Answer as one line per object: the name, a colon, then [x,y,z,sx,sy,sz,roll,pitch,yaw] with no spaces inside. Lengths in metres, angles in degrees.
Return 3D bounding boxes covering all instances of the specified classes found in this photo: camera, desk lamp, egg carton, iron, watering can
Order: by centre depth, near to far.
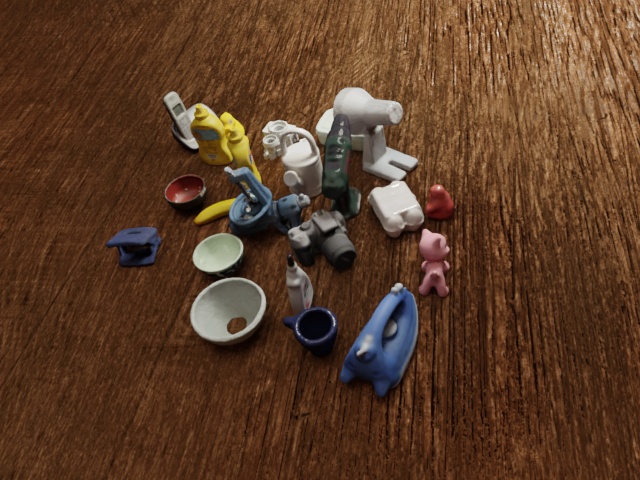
iron: [0.130,0.171,1.141,0.118,0.142,0.259,15,54,24]
camera: [0.012,0.005,1.339,0.143,0.101,0.136,-27,49,-11]
egg carton: [0.185,-0.077,1.395,0.107,0.069,0.150,-20,48,-6]
watering can: [-0.047,-0.202,1.470,0.101,0.194,0.172,-12,48,2]
desk lamp: [0.145,-0.282,1.486,0.202,0.214,0.118,26,59,30]

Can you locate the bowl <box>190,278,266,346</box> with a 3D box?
bowl: [-0.194,0.169,1.257,0.167,0.075,0.167,-6,48,7]

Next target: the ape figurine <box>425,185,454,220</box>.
ape figurine: [0.284,-0.097,1.375,0.078,0.092,0.076,-34,51,-17]

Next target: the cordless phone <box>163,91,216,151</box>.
cordless phone: [-0.385,-0.374,1.699,0.093,0.185,0.148,20,56,27]

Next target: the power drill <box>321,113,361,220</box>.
power drill: [0.051,-0.164,1.406,0.075,0.209,0.229,-1,49,12]

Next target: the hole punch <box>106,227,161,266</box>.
hole punch: [-0.471,0.003,1.450,0.108,0.091,0.101,-4,49,9]

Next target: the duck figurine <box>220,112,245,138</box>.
duck figurine: [-0.272,-0.343,1.714,0.077,0.086,0.104,-10,48,4]

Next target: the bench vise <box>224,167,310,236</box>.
bench vise: [-0.138,-0.108,1.389,0.207,0.220,0.121,-20,48,-5]

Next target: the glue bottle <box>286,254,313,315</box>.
glue bottle: [-0.050,0.089,1.230,0.037,0.173,0.078,1,50,13]

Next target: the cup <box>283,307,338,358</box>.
cup: [-0.016,0.197,1.180,0.117,0.095,0.092,8,52,19]

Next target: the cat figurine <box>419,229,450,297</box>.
cat figurine: [0.248,0.041,1.245,0.067,0.118,0.128,0,49,12]
